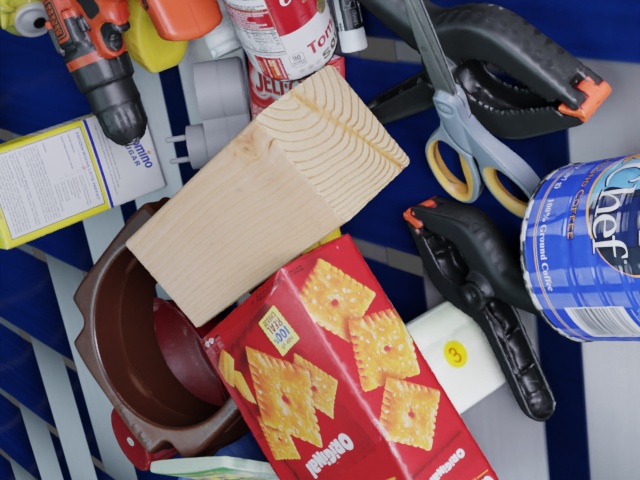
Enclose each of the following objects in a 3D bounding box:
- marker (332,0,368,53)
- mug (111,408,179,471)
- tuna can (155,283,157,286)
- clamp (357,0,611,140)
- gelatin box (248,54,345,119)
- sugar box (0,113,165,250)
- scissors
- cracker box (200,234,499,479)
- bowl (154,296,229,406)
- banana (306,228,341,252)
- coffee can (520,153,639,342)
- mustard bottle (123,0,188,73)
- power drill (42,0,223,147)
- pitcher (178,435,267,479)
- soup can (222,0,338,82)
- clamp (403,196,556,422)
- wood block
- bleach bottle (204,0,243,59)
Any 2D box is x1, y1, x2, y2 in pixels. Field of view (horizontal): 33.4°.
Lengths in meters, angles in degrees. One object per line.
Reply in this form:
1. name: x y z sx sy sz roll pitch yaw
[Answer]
1. marker: 0.012 -0.191 0.737 0.020 0.020 0.121 11 119 51
2. mug: -0.188 0.197 1.205 0.117 0.081 0.093 55 145 14
3. tuna can: -0.184 0.018 1.084 0.086 0.033 0.086 -45 32 38
4. clamp: 0.075 -0.118 0.651 0.210 0.036 0.164 21 150 43
5. gelatin box: -0.019 -0.114 0.820 0.089 0.030 0.073 29 132 41
6. sugar box: -0.243 -0.065 1.026 0.048 0.175 0.093 4 114 51
7. scissors: 0.094 -0.070 0.635 0.096 0.016 0.201 31 162 21
8. cracker box: 0.015 0.125 0.747 0.214 0.072 0.164 60 147 7
9. bowl: -0.125 0.123 1.095 0.162 0.055 0.162 32 135 39
10. banana: -0.003 -0.001 0.871 0.070 0.037 0.198 -153 46 -77
11. coffee can: 0.188 0.002 0.545 0.141 0.102 0.103 -7 105 56
12. mustard bottle: -0.192 -0.231 0.956 0.192 0.058 0.096 39 144 34
13. power drill: -0.153 -0.172 0.838 0.188 0.057 0.184 -10 107 53
14. pitcher: -0.048 0.306 1.018 0.243 0.145 0.149 47 168 36
15. soup can: -0.031 -0.165 0.735 0.069 0.068 0.102 41 168 31
16. clamp: 0.122 0.029 0.711 0.171 0.039 0.120 53 143 18
17. wood block: -0.044 -0.026 0.780 0.091 0.090 0.206 50 138 -3
18. bleach bottle: -0.126 -0.263 0.843 0.103 0.068 0.251 -14 101 55
